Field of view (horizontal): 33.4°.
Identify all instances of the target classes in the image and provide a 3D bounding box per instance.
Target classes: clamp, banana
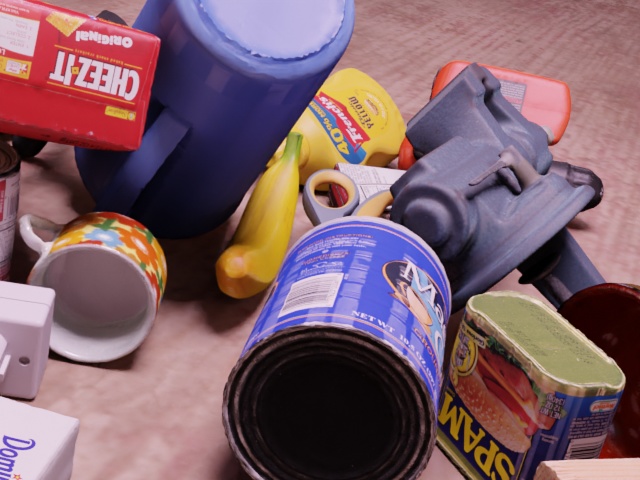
[{"bbox_3d":[-0.177,-0.134,0.805,0.039,0.172,0.120,32,61,-20],"label":"clamp"},{"bbox_3d":[-0.043,-0.006,0.723,0.037,0.070,0.197,4,30,7],"label":"banana"}]

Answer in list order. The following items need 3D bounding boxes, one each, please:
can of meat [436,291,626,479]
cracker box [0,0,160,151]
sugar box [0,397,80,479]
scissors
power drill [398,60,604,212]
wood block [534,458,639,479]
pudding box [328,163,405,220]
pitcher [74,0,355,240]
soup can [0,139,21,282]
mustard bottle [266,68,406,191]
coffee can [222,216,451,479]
[{"bbox_3d":[0.108,0.086,0.569,0.057,0.084,0.102,0,27,-28],"label":"can of meat"},{"bbox_3d":[-0.209,-0.102,0.618,0.163,0.072,0.214,11,1,-30],"label":"cracker box"},{"bbox_3d":[-0.203,0.091,0.453,0.176,0.048,0.093,18,24,4],"label":"sugar box"},{"bbox_3d":[-0.005,0.001,0.743,0.096,0.016,0.201,35,41,23],"label":"scissors"},{"bbox_3d":[0.156,-0.076,0.887,0.184,0.057,0.187,11,-16,7],"label":"power drill"},{"bbox_3d":[0.192,0.153,0.455,0.205,0.090,0.091,3,24,-20],"label":"wood block"},{"bbox_3d":[0.068,-0.023,0.856,0.113,0.039,0.090,5,27,-11],"label":"pudding box"},{"bbox_3d":[-0.076,-0.091,0.678,0.144,0.149,0.243,-5,-17,-24],"label":"pitcher"},{"bbox_3d":[-0.204,-0.003,0.591,0.068,0.102,0.068,11,24,-5],"label":"soup can"},{"bbox_3d":[0.004,-0.092,0.929,0.096,0.058,0.191,57,34,2],"label":"mustard bottle"},{"bbox_3d":[0.014,0.059,0.560,0.103,0.103,0.140,14,23,4],"label":"coffee can"}]
